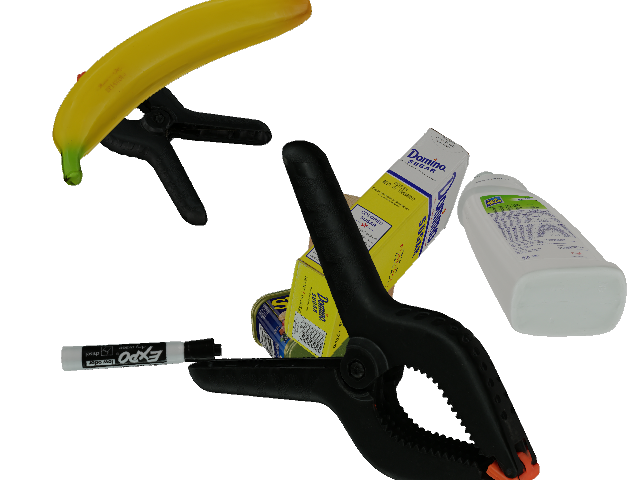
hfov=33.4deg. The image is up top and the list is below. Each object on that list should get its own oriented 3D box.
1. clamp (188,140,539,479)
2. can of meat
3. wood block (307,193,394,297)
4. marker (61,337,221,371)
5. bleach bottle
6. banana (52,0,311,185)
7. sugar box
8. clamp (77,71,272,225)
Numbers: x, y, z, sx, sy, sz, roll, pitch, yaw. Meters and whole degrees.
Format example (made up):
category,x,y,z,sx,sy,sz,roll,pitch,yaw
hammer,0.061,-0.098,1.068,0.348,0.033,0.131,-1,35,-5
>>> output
category,x,y,z,sx,sy,sz,roll,pitch,yaw
clamp,0.027,0.054,0.564,0.210,0.165,0.036,30,24,27
can of meat,-0.002,0.084,0.983,0.102,0.057,0.084,-12,27,-19
wood block,0.032,0.063,1.199,0.090,0.206,0.090,13,24,12
marker,-0.137,0.087,0.819,0.121,0.020,0.020,-3,0,-4
bleach bottle,0.190,-0.003,0.987,0.102,0.068,0.251,-1,26,-6
banana,-0.095,-0.106,0.664,0.070,0.197,0.037,40,-21,23
sugar box,0.044,0.001,0.794,0.048,0.093,0.176,35,54,18
clamp,-0.129,-0.099,0.921,0.120,0.171,0.039,-44,-10,-37
